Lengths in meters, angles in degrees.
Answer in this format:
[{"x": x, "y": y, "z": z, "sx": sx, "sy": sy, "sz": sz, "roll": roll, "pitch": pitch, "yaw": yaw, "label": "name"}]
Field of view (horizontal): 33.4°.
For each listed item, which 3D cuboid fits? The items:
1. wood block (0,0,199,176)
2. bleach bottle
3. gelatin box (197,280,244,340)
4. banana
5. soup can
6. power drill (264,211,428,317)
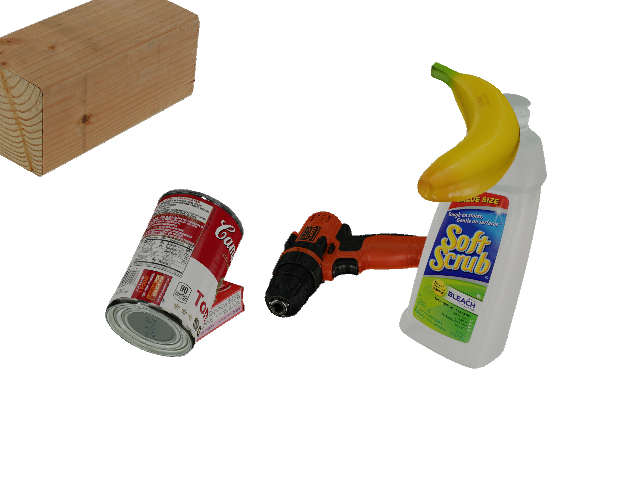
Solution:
[{"x": -0.212, "y": -0.152, "z": 0.978, "sx": 0.090, "sy": 0.091, "sz": 0.205, "roll": 28, "pitch": 40, "yaw": 21, "label": "wood block"}, {"x": 0.139, "y": -0.013, "z": 0.950, "sx": 0.103, "sy": 0.251, "sz": 0.067, "roll": 28, "pitch": 36, "yaw": 31, "label": "bleach bottle"}, {"x": -0.128, "y": 0.062, "z": 1.023, "sx": 0.073, "sy": 0.030, "sz": 0.089, "roll": 17, "pitch": 32, "yaw": 31, "label": "gelatin box"}, {"x": 0.107, "y": -0.072, "z": 0.756, "sx": 0.069, "sy": 0.037, "sz": 0.197, "roll": 6, "pitch": 31, "yaw": 5, "label": "banana"}, {"x": -0.104, "y": 0.023, "z": 0.764, "sx": 0.068, "sy": 0.102, "sz": 0.068, "roll": 14, "pitch": -34, "yaw": 10, "label": "soup can"}, {"x": 0.047, "y": 0.028, "z": 1.126, "sx": 0.188, "sy": 0.057, "sz": 0.184, "roll": 5, "pitch": 31, "yaw": 15, "label": "power drill"}]
